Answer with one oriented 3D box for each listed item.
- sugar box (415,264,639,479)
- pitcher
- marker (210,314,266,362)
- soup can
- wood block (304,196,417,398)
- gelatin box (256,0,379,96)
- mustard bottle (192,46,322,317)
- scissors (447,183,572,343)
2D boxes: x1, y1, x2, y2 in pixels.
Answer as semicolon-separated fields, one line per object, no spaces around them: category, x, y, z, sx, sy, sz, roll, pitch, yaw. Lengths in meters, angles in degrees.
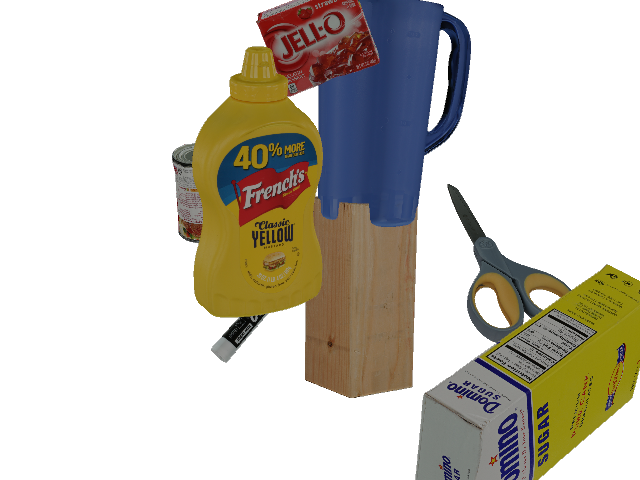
sugar box;0.129;0.092;0.629;0.048;0.093;0.175;29;44;34
pitcher;0.068;-0.139;1.147;0.149;0.243;0.144;7;9;24
marker;-0.053;0.060;0.969;0.020;0.121;0.020;37;-17;13
soup can;-0.138;-0.057;1.256;0.068;0.102;0.068;-2;28;1
wood block;0.043;0.056;1.168;0.090;0.206;0.091;-5;10;-36
gelatin box;-0.002;-0.175;0.924;0.089;0.073;0.030;-19;25;9
mustard bottle;-0.044;-0.043;0.770;0.096;0.192;0.058;-10;24;-26
scissors;0.159;0.013;0.901;0.096;0.016;0.201;3;39;2
